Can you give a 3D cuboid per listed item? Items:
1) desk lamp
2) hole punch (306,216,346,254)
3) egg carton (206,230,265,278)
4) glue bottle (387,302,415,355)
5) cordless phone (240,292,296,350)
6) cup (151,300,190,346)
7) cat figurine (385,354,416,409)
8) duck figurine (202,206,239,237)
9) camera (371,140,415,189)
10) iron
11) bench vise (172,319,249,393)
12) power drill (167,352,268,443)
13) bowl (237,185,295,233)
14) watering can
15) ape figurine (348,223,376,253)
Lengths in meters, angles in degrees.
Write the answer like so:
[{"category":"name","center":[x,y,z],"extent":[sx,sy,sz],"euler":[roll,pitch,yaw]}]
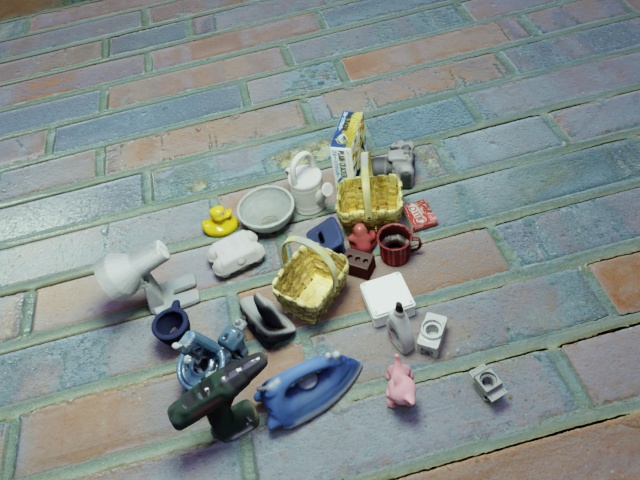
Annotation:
[{"category":"desk lamp","center":[-0.438,0.096,1.460],"extent":[0.203,0.214,0.117],"euler":[-20,50,-7]},{"category":"hole punch","center":[0.014,0.006,1.542],"extent":[0.101,0.091,0.108],"euler":[-17,50,-5]},{"category":"egg carton","center":[-0.230,0.039,1.569],"extent":[0.150,0.069,0.107],"euler":[-26,51,-13]},{"category":"glue bottle","center":[0.181,0.191,1.307],"extent":[0.037,0.173,0.078],"euler":[-31,52,-16]},{"category":"cordless phone","center":[-0.138,0.163,1.375],"extent":[0.094,0.185,0.147],"euler":[-38,55,-21]},{"category":"cup","center":[-0.357,0.218,1.424],"extent":[0.091,0.095,0.117],"euler":[-3,50,7]},{"category":"cat figurine","center":[0.175,0.311,1.245],"extent":[0.067,0.118,0.127],"euler":[-5,50,5]},{"category":"duck figurine","center":[-0.294,-0.062,1.652],"extent":[0.104,0.086,0.077],"euler":[-12,50,-1]},{"category":"camera","center":[0.213,-0.232,1.701],"extent":[0.136,0.101,0.143],"euler":[-1,51,9]},{"category":"iron","center":[-0.023,0.305,1.266],"extent":[0.258,0.142,0.118],"euler":[-27,51,-13]},{"category":"bench vise","center":[-0.260,0.245,1.303],"extent":[0.121,0.220,0.207],"euler":[11,53,18]},{"category":"power drill","center":[-0.198,0.343,1.219],"extent":[0.230,0.209,0.075],"euler":[-27,51,-13]},{"category":"bowl","center":[-0.150,-0.075,1.647],"extent":[0.167,0.075,0.167],"euler":[-4,50,6]},{"category":"watering can","center":[-0.034,-0.167,1.626],"extent":[0.172,0.194,0.101],"euler":[12,54,19]},{"category":"ape figurine","center":[0.112,-0.009,1.538],"extent":[0.077,0.092,0.076],"euler":[0,51,9]}]
